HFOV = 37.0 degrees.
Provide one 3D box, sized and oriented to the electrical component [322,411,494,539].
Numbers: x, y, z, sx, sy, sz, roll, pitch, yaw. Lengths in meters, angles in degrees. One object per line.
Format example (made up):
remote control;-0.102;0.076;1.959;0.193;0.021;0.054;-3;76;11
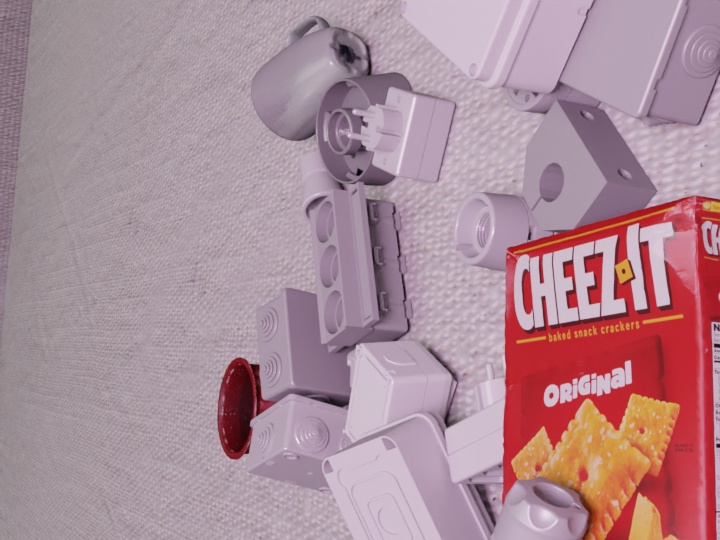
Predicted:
electrical component;0.036;0.162;0.741;0.078;0.057;0.113;-29;84;40

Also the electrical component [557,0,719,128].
electrical component;0.168;-0.137;0.620;0.099;0.048;0.099;47;125;56

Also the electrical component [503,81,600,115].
electrical component;0.127;-0.126;0.696;0.055;0.047;0.055;-22;65;59

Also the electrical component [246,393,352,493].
electrical component;-0.040;0.149;0.903;0.100;0.100;0.048;-39;38;54

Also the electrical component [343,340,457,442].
electrical component;0.030;0.109;0.824;0.062;0.061;0.096;-135;49;-56

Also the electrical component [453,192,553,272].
electrical component;0.096;-0.026;0.734;0.055;0.047;0.055;-22;65;59

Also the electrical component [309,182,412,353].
electrical component;0.000;0.000;0.895;0.079;0.063;0.121;-40;50;53

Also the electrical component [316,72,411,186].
electrical component;0.007;-0.122;0.935;0.099;0.064;0.099;14;107;53

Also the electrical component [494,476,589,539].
electrical component;0.089;0.142;0.555;0.043;0.043;0.062;47;125;56

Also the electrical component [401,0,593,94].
electrical component;0.081;-0.166;0.663;0.113;0.057;0.078;55;133;46

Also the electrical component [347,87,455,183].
electrical component;0.026;-0.111;0.855;0.047;0.077;0.065;35;115;59

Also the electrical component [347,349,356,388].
electrical component;0.013;0.094;0.873;0.048;0.048;0.062;14;103;62

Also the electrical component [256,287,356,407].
electrical component;-0.041;0.070;0.922;0.048;0.100;0.099;-30;57;42

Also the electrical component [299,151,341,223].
electrical component;-0.037;-0.080;1.010;0.044;0.044;0.065;-57;32;40

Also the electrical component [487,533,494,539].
electrical component;0.104;0.208;0.670;0.079;0.044;0.077;55;132;51

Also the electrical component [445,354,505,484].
electrical component;0.096;0.094;0.708;0.083;0.047;0.075;-41;49;52
